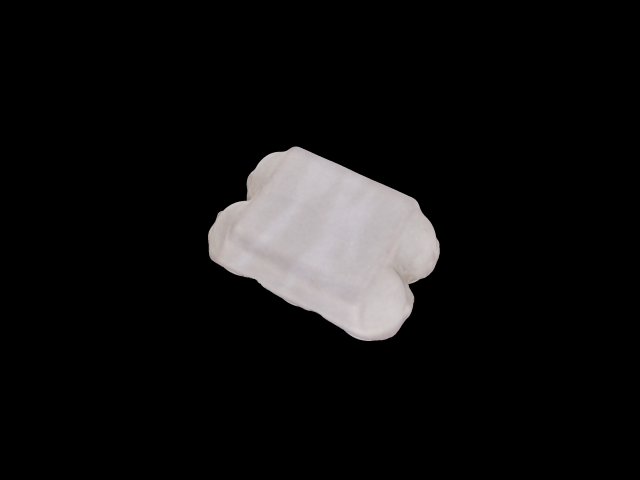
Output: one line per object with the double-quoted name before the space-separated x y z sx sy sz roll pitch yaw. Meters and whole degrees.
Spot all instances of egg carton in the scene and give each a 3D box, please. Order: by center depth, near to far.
"egg carton" 0.004 0.001 0.400 0.150 0.069 0.107 25 63 14
